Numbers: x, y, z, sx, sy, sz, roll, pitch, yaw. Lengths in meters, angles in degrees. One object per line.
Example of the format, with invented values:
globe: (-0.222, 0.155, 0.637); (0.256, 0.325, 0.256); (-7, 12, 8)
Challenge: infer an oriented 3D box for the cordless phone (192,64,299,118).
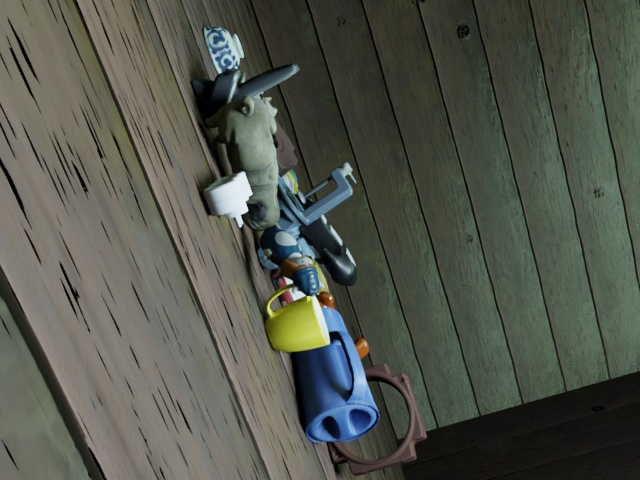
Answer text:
cordless phone: (-0.124, -0.278, 0.965); (0.147, 0.184, 0.088); (-92, 160, -72)

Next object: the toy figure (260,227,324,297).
toy figure: (-0.048, 0.035, 0.885); (0.155, 0.064, 0.057); (44, -20, 42)

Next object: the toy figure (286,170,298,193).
toy figure: (-0.104, -0.147, 1.384); (0.089, 0.082, 0.180); (53, 16, -13)

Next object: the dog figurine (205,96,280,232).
dog figurine: (-0.108, -0.122, 0.897); (0.172, 0.121, 0.190); (77, -3, -76)

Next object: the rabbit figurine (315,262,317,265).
rabbit figurine: (-0.035, 0.055, 1.237); (0.158, 0.121, 0.170); (61, 27, -50)

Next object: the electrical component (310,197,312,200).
electrical component: (-0.053, -0.036, 1.377); (0.115, 0.058, 0.134); (-23, 95, -48)

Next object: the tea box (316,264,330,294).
tea box: (-0.022, 0.120, 1.399); (0.169, 0.068, 0.098); (63, 9, -58)

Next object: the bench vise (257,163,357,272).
bench vise: (-0.029, -0.052, 1.020); (0.224, 0.241, 0.128); (57, 6, 15)

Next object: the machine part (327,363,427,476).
machine part: (0.108, 0.377, 1.136); (0.087, 0.201, 0.201); (59, 14, -63)

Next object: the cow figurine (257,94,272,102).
cow figurine: (-0.155, -0.302, 1.334); (0.127, 0.085, 0.195); (-4, 74, -79)

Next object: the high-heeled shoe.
high-heeled shoe: (-0.002, -0.004, 1.165); (0.145, 0.086, 0.249); (47, 6, -48)

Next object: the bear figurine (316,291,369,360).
bear figurine: (0.017, 0.198, 1.206); (0.132, 0.120, 0.195); (-30, 102, -65)

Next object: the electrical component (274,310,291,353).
electrical component: (-0.068, 0.157, 0.985); (0.063, 0.021, 0.094); (66, 8, -49)

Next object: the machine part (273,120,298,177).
machine part: (-0.119, -0.203, 1.104); (0.179, 0.056, 0.179); (43, 27, -28)

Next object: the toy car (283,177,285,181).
toy car: (-0.121, -0.151, 1.207); (0.056, 0.074, 0.202); (61, 12, -51)
